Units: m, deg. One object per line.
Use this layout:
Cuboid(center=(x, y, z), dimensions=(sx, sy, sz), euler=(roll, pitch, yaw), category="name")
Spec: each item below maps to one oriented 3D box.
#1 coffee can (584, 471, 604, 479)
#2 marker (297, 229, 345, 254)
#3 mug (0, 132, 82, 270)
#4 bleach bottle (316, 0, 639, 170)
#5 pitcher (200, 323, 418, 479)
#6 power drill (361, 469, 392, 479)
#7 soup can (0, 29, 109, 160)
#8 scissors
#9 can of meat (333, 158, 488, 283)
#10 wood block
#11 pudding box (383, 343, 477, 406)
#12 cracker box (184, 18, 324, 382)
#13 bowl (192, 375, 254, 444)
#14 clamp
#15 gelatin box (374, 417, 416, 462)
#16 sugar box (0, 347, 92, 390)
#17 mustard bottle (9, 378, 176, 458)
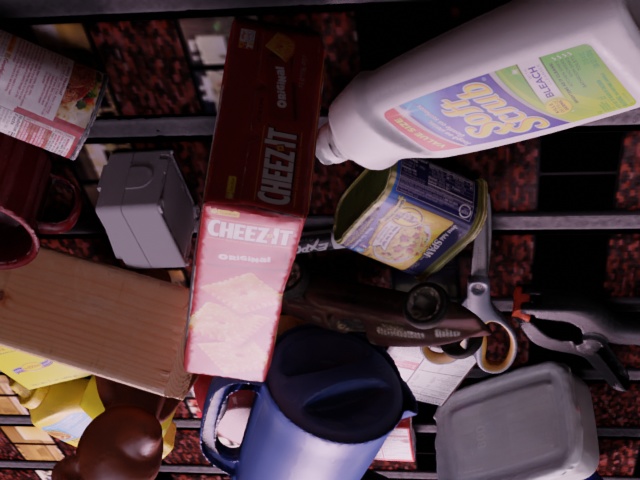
Cuboid(center=(0.246, 0.262, 1.154), dimensions=(0.103, 0.102, 0.140), euler=(-14, 139, 25), category="coffee can")
Cuboid(center=(-0.006, 0.001, 0.908), dimensions=(0.121, 0.020, 0.020), euler=(-6, 142, 17), category="marker")
Cuboid(center=(-0.247, -0.034, 0.845), dimensions=(0.117, 0.081, 0.093), euler=(6, 144, 1), category="mug")
Cuboid(center=(0.105, -0.098, 0.723), dimensions=(0.251, 0.068, 0.102), euler=(-19, 137, 34), category="bleach bottle")
Cuboid(center=(-0.027, 0.200, 1.017), dimensions=(0.149, 0.144, 0.243), euler=(41, 135, 20), category="pitcher")
Cuboid(center=(0.074, 0.290, 1.149), dimensions=(0.188, 0.057, 0.184), euler=(24, 155, 33), category="power drill")
Cuboid(center=(-0.209, -0.106, 0.753), dimensions=(0.102, 0.068, 0.069), euler=(22, 141, -19), category="soup can")
Cuboid(center=(0.119, 0.046, 0.920), dimensions=(0.096, 0.016, 0.201), euler=(-11, 128, 14), category="scissors")
Cuboid(center=(0.068, -0.021, 0.836), dimensions=(0.083, 0.057, 0.102), euler=(22, 142, -18), category="can of meat")
Cuboid(center=(-0.206, 0.062, 0.906), dimensions=(0.206, 0.091, 0.090), euler=(16, 171, 7), category="wood block")
Cuboid(center=(0.097, 0.114, 1.031), dimensions=(0.090, 0.039, 0.114), euler=(13, 145, -9), category="pudding box")
Cuboid(center=(-0.049, -0.021, 0.763), dimensions=(0.072, 0.164, 0.214), euler=(8, 144, -6), category="cracker box")
Cuboid(center=(-0.064, 0.174, 1.122), dimensions=(0.162, 0.055, 0.162), euler=(4, 143, 3), category="bowl")
Cuboid(center=(0.246, 0.090, 0.974), dimensions=(0.171, 0.039, 0.120), euler=(19, 138, -6), category="clamp")
Cuboid(center=(0.066, 0.212, 1.174), dimensions=(0.073, 0.030, 0.089), euler=(0, 144, 10), category="gelatin box")
Cuboid(center=(-0.308, 0.082, 1.043), dimensions=(0.093, 0.048, 0.176), euler=(-17, 139, 28), category="sugar box")
Cuboid(center=(-0.258, 0.193, 1.174), dimensions=(0.096, 0.058, 0.191), euler=(-26, 133, 36), category="mustard bottle")
